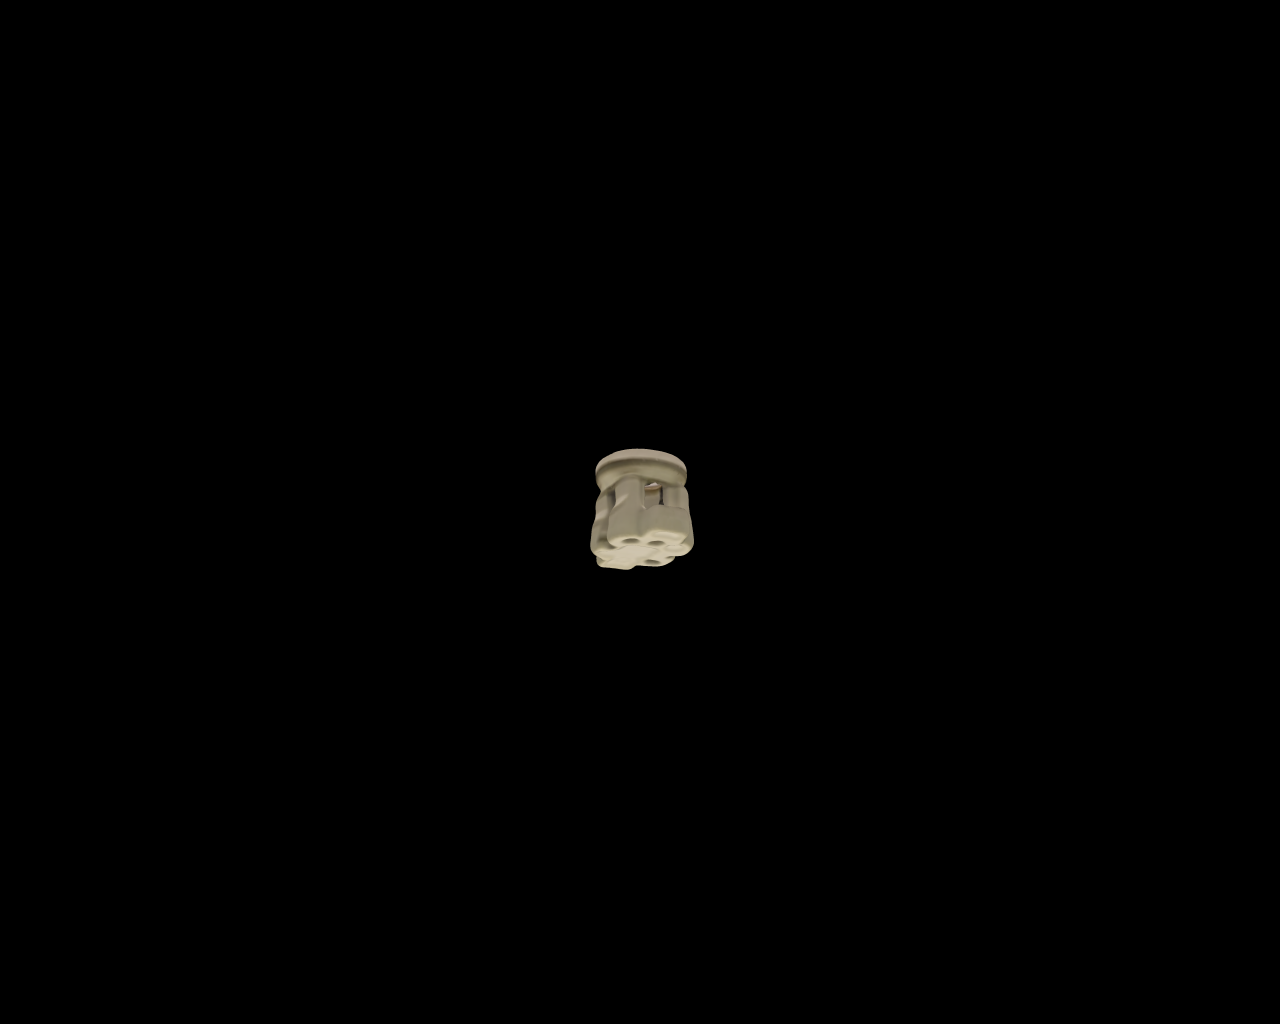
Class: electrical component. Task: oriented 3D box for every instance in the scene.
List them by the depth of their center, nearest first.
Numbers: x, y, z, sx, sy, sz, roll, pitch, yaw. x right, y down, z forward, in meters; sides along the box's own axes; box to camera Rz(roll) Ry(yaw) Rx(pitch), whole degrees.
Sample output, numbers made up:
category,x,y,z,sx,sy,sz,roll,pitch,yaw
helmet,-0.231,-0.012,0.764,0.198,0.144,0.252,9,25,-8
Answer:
category,x,y,z,sx,sy,sz,roll,pitch,yaw
electrical component,0.001,-0.003,0.650,0.058,0.057,0.078,10,-22,-26
